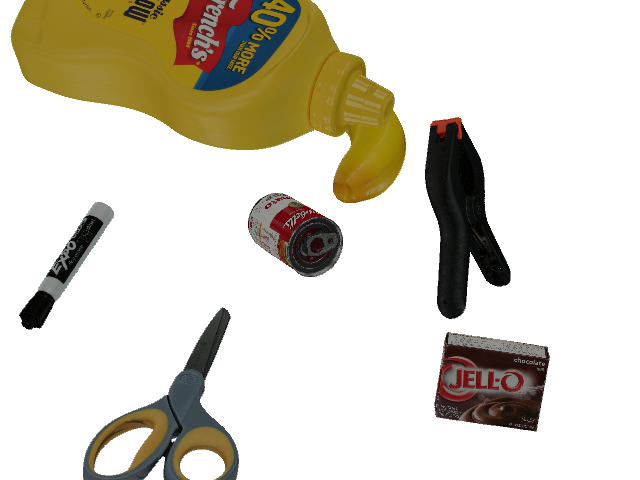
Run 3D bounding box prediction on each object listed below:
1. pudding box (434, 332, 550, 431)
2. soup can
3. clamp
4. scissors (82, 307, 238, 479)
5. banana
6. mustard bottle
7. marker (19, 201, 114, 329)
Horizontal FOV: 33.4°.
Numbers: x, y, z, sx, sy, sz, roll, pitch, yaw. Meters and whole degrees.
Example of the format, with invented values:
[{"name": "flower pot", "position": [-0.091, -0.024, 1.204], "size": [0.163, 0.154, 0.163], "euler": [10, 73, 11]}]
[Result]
[{"name": "pudding box", "position": [0.185, 0.153, 1.157], "size": [0.113, 0.090, 0.039], "euler": [7, 22, 4]}, {"name": "soup can", "position": [-0.029, -0.008, 1.180], "size": [0.068, 0.068, 0.102], "euler": [0, 18, -31]}, {"name": "clamp", "position": [0.120, -0.018, 0.933], "size": [0.039, 0.171, 0.120], "euler": [-11, 16, 29]}, {"name": "scissors", "position": [-0.069, 0.101, 0.665], "size": [0.096, 0.016, 0.201], "euler": [16, 30, 20]}, {"name": "banana", "position": [0.025, -0.073, 0.743], "size": [0.069, 0.037, 0.198], "euler": [-5, 30, -10]}, {"name": "mustard bottle", "position": [-0.053, -0.094, 0.541], "size": [0.192, 0.096, 0.058], "euler": [21, -34, 17]}, {"name": "marker", "position": [-0.194, 0.019, 0.817], "size": [0.020, 0.121, 0.020], "euler": [16, -37, 13]}]
